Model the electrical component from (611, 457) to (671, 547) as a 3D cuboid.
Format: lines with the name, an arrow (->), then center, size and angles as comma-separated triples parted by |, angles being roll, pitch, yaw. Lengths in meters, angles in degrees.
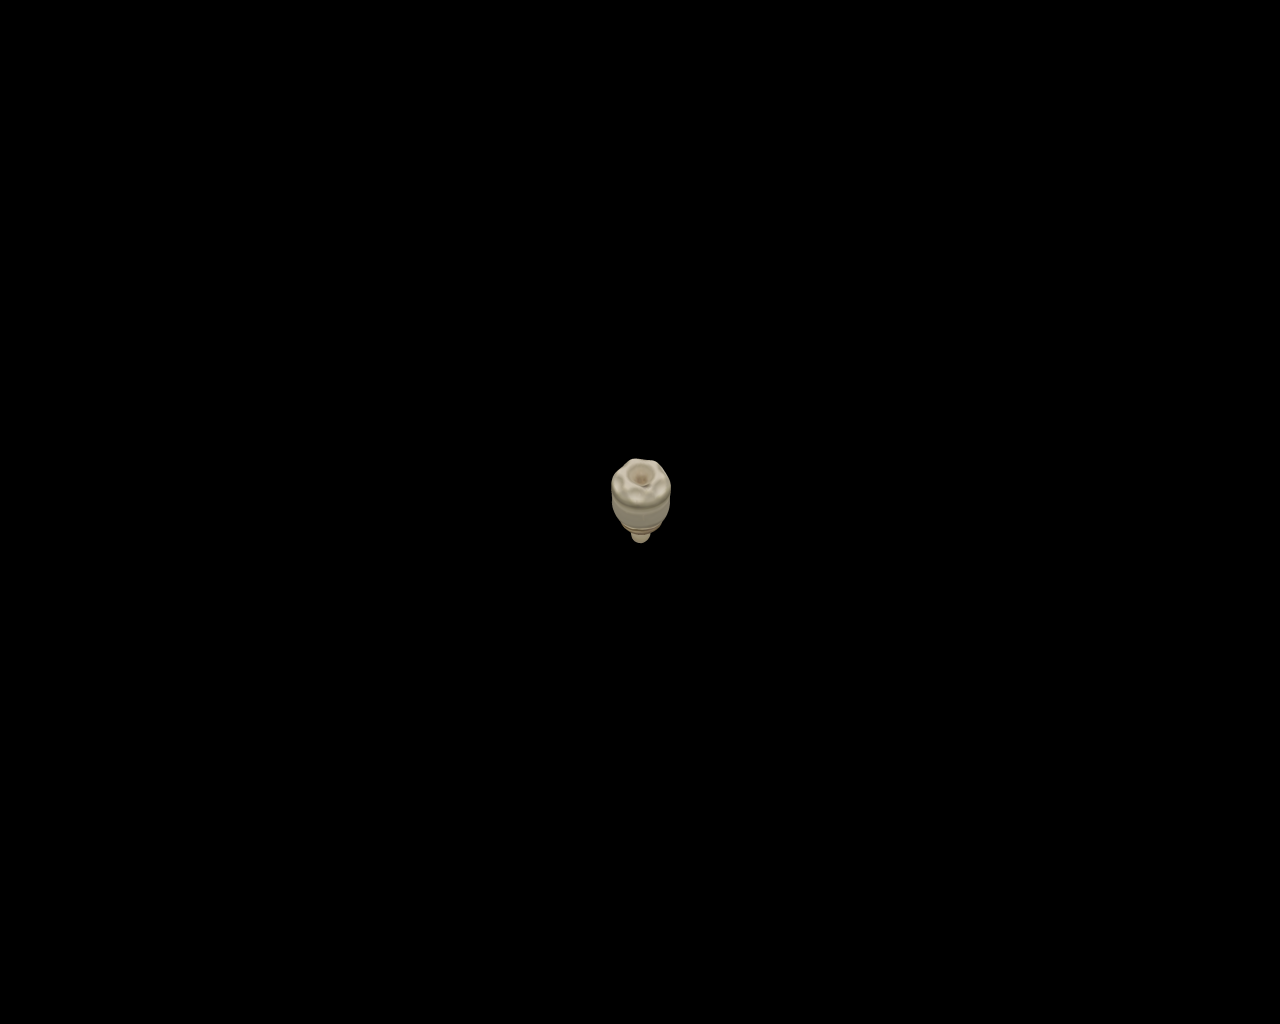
electrical component -> 0.001, -0.003, 0.650 | 0.035, 0.035, 0.061 | 0, -42, 0
